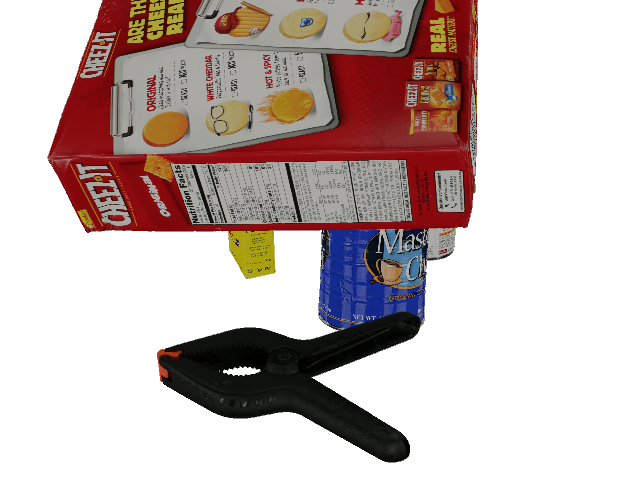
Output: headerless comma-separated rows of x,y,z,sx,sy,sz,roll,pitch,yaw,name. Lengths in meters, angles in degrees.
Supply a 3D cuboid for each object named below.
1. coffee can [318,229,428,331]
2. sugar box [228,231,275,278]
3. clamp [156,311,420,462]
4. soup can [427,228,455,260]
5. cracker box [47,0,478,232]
0.051,0.007,1.006,0.103,0.140,0.103,2,16,-1,coffee can
-0.090,-0.052,1.319,0.048,0.176,0.093,-12,26,-15,sugar box
-0.021,0.099,0.833,0.210,0.036,0.164,6,31,13,clamp
0.126,-0.036,1.256,0.068,0.102,0.068,-1,25,0,soup can
-0.021,-0.084,0.591,0.214,0.164,0.072,-1,-40,10,cracker box
